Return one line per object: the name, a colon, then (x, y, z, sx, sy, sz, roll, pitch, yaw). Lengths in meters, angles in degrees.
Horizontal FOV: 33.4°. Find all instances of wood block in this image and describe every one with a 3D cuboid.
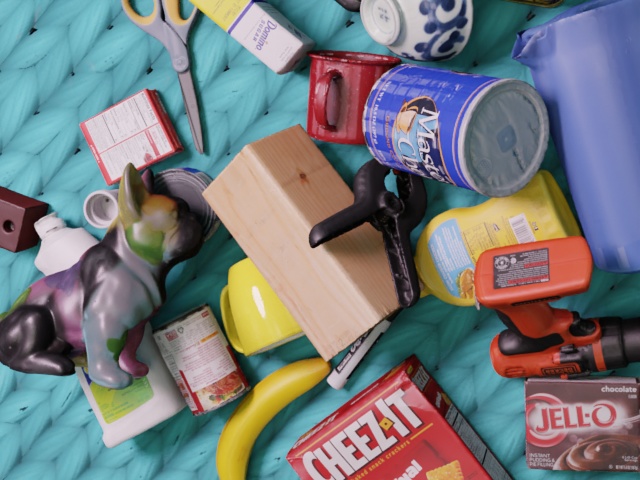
wood block: (-0.006, 0.001, 1.042, 0.206, 0.090, 0.090, 53, 131, 7)

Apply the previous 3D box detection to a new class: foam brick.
foam brick: (-0.346, -0.025, 1.159, 0.078, 0.051, 0.053, 20, 103, 9)

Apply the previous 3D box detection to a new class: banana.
banana: (-0.061, 0.196, 1.139, 0.069, 0.037, 0.198, 26, 105, -10)

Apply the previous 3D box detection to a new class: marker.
marker: (0.049, 0.105, 1.106, 0.020, 0.020, 0.121, 38, 105, 5)

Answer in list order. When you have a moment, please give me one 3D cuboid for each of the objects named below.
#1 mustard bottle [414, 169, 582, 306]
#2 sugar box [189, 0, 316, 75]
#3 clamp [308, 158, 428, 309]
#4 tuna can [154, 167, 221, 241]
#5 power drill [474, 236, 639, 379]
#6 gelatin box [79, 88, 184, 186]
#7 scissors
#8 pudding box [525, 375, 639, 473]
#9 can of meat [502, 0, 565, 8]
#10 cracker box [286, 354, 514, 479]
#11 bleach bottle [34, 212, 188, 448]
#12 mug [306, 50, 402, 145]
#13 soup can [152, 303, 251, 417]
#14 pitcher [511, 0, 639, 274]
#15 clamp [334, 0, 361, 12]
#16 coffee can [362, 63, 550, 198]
mustard bottle: (0.152, 0.011, 1.035, 0.192, 0.058, 0.096, -26, 88, 30)
sugar box: (-0.088, -0.232, 1.040, 0.176, 0.093, 0.048, 42, 103, -1)
clamp: (0.067, -0.017, 1.018, 0.120, 0.171, 0.039, 44, 140, -13)
tuna can: (-0.145, -0.033, 1.121, 0.086, 0.033, 0.086, 2, 99, 13)
power drill: (0.231, 0.069, 0.982, 0.185, 0.187, 0.057, -11, 53, 20)
gelatin box: (-0.198, -0.109, 1.124, 0.089, 0.030, 0.073, -25, 91, 15)
scissors: (-0.162, -0.193, 1.109, 0.096, 0.016, 0.202, 5, 98, 10)
pudding box: (0.260, 0.181, 1.058, 0.113, 0.039, 0.090, -2, 97, 13)
can of meat: (0.184, -0.252, 0.985, 0.102, 0.084, 0.057, 11, 98, 9)
cracker box: (0.095, 0.253, 1.091, 0.164, 0.072, 0.214, -39, 88, 16)
bleach bottle: (-0.241, 0.090, 1.149, 0.103, 0.068, 0.251, -29, 89, 11)
mug: (0.025, -0.136, 1.027, 0.093, 0.117, 0.081, 10, 106, 21)
soup can: (-0.126, 0.126, 1.124, 0.068, 0.068, 0.102, -26, 91, 15)
pitcher: (0.284, -0.101, 0.973, 0.149, 0.144, 0.243, -13, 99, 28)
clamp: (-0.040, -0.305, 1.054, 0.210, 0.036, 0.164, 0, 99, 15)
coffee can: (0.120, -0.102, 0.964, 0.141, 0.102, 0.103, 22, 107, 52)
